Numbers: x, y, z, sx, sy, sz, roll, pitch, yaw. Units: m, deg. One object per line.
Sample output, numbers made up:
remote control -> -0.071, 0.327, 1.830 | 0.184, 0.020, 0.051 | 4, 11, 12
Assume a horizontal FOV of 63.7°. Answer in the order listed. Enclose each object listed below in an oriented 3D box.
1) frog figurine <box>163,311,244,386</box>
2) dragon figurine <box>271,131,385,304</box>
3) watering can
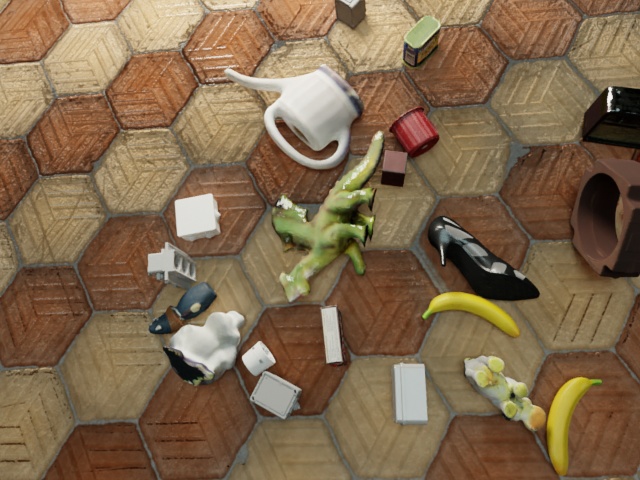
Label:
frog figurine -> -0.232, 0.215, 1.074 | 0.138, 0.120, 0.163 | 16, 39, 19
dragon figurine -> 0.003, -0.057, 1.131 | 0.243, 0.120, 0.416 | 5, 71, 16
watering can -> -0.045, -0.328, 1.208 | 0.225, 0.103, 0.349 | -41, 85, -8
